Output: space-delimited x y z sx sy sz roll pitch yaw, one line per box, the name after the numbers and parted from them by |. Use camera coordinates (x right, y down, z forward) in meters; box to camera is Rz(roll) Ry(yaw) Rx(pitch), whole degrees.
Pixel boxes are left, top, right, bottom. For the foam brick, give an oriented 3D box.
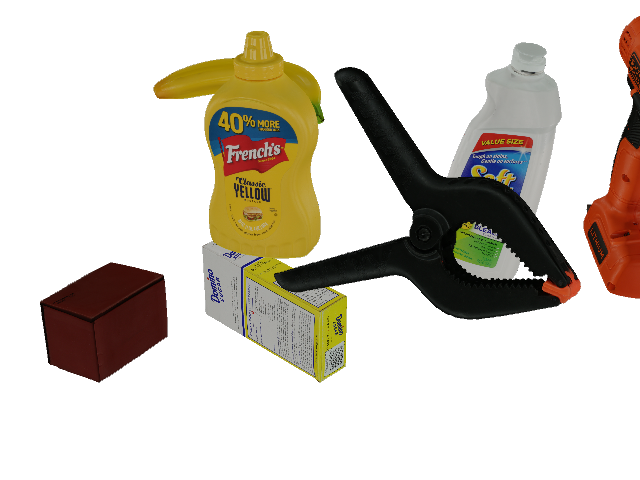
-0.155 0.057 0.773 0.053 0.051 0.078 13 29 30 | foam brick

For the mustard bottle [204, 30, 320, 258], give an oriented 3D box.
-0.049 -0.081 0.900 0.096 0.192 0.058 9 29 18 | mustard bottle

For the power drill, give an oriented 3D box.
0.249 -0.051 0.786 0.057 0.188 0.184 4 36 -1 | power drill

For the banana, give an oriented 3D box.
-0.080 -0.168 1.139 0.198 0.037 0.069 10 44 19 | banana

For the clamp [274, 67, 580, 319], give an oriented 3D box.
0.072 -0.017 0.705 0.210 0.165 0.036 18 17 25 | clamp

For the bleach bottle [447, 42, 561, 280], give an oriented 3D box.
0.170 -0.076 1.042 0.103 0.251 0.068 22 38 19 | bleach bottle

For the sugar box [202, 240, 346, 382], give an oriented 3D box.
-0.050 0.068 1.119 0.048 0.093 0.176 -27 41 -37 | sugar box
